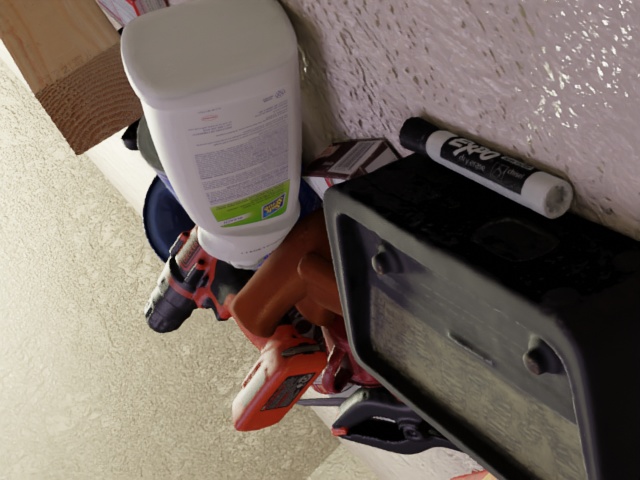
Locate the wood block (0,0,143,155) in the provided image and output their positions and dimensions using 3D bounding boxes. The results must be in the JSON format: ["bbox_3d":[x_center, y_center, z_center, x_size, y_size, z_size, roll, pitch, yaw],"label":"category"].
[{"bbox_3d":[-0.238,-0.187,0.965,0.206,0.090,0.090,53,174,34],"label":"wood block"}]

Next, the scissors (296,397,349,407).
[{"bbox_3d":[0.080,0.172,1.083,0.202,0.016,0.096,-15,140,37],"label":"scissors"}]

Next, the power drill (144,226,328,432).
[{"bbox_3d":[-0.083,0.076,0.964,0.057,0.185,0.188,-6,-127,-43],"label":"power drill"}]

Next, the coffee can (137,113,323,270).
[{"bbox_3d":[-0.068,-0.055,0.850,0.103,0.102,0.140,39,168,37],"label":"coffee can"}]

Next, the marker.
[{"bbox_3d":[0.078,-0.039,0.535,0.121,0.020,0.020,34,165,52],"label":"marker"}]

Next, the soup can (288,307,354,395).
[{"bbox_3d":[-0.001,0.104,1.062,0.069,0.068,0.102,39,168,37],"label":"soup can"}]

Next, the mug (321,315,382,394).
[{"bbox_3d":[0.036,0.083,0.951,0.093,0.117,0.081,29,160,22],"label":"mug"}]

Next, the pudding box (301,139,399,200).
[{"bbox_3d":[0.039,-0.022,0.718,0.090,0.039,0.114,49,172,-14],"label":"pudding box"}]

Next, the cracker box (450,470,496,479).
[{"bbox_3d":[0.199,0.250,0.848,0.164,0.072,0.214,40,153,-5],"label":"cracker box"}]

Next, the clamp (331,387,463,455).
[{"bbox_3d":[0.104,0.177,1.022,0.210,0.036,0.164,-17,125,42],"label":"clamp"}]

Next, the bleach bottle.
[{"bbox_3d":[-0.063,-0.051,0.708,0.251,0.102,0.068,91,159,-59],"label":"bleach bottle"}]

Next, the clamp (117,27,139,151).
[{"bbox_3d":[-0.172,-0.142,1.071,0.171,0.039,0.120,15,-105,-87],"label":"clamp"}]

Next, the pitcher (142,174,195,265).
[{"bbox_3d":[-0.110,-0.020,1.160,0.145,0.149,0.243,30,172,4],"label":"pitcher"}]

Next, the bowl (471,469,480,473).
[{"bbox_3d":[0.226,0.265,1.046,0.162,0.055,0.162,45,170,9],"label":"bowl"}]

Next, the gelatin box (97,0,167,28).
[{"bbox_3d":[-0.153,-0.196,0.855,0.073,0.030,0.089,42,170,18],"label":"gelatin box"}]
